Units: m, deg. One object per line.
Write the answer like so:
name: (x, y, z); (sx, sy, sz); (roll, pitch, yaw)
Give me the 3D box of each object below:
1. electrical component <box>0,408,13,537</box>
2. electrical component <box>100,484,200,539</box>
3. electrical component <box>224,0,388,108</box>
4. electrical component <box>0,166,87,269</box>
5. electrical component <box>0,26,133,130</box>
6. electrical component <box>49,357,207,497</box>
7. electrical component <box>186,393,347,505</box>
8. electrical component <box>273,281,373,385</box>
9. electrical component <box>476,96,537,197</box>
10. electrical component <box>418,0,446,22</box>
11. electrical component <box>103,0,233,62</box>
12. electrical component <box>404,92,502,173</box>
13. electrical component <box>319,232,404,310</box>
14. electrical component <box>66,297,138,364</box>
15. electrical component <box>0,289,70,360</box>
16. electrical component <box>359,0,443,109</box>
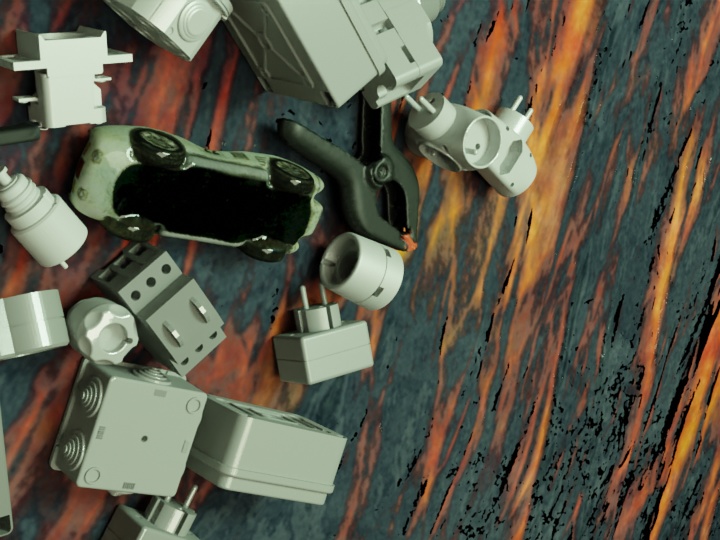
electrical component: (-0.292, 0.131, 0.703); (0.109, 0.056, 0.108); (-12, 109, -35)
electrical component: (-0.152, 0.199, 0.835); (0.066, 0.047, 0.076); (31, 83, -39)
electrical component: (-0.049, -0.179, 0.771); (0.056, 0.109, 0.108); (-43, 124, -17)
electrical component: (-0.218, -0.037, 0.723); (0.040, 0.040, 0.078); (-47, 125, -18)
electrical component: (-0.197, -0.127, 0.715); (0.081, 0.042, 0.063); (-13, 114, -34)
electrical component: (-0.170, 0.118, 0.798); (0.100, 0.048, 0.099); (17, 92, -39)
electrical component: (-0.077, 0.143, 0.858); (0.113, 0.078, 0.057); (20, 87, -39)
electrical component: (-0.033, 0.048, 0.886); (0.066, 0.047, 0.076); (-13, 96, -34)
electrical component: (0.130, -0.119, 0.966); (0.077, 0.043, 0.079); (40, 77, -38)
electrical component: (0.050, -0.222, 0.876); (0.062, 0.043, 0.043); (-31, 120, -29)
electrical component: (-0.131, -0.183, 0.726); (0.080, 0.080, 0.051); (37, 85, -38)
electrical component: (0.066, -0.121, 0.895); (0.079, 0.077, 0.044); (38, 79, -38)
electrical component: (0.000, 0.000, 0.882); (0.047, 0.055, 0.055); (25, 87, -39)
electrical component: (-0.186, 0.040, 0.755); (0.043, 0.062, 0.043); (-11, 109, -35)
electrical component: (-0.264, 0.027, 0.700); (0.138, 0.052, 0.073); (-12, 88, -35)
electrical component: (0.018, -0.181, 0.835); (0.056, 0.050, 0.089); (-29, 85, -28)
